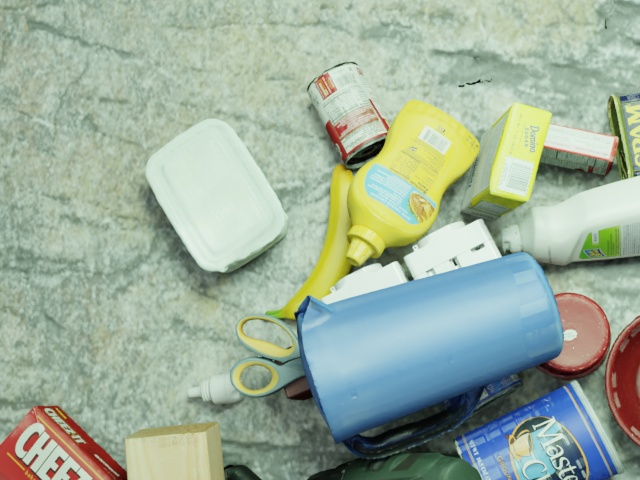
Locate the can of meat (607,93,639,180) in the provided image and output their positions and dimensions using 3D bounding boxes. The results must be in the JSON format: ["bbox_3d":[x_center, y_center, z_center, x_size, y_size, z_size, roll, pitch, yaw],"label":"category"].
[{"bbox_3d":[0.358,-0.109,1.134,0.084,0.057,0.102,-9,80,7],"label":"can of meat"}]

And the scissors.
[{"bbox_3d":[-0.009,0.147,1.107,0.202,0.016,0.096,29,87,16],"label":"scissors"}]

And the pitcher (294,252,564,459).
[{"bbox_3d":[0.106,0.106,1.029,0.243,0.149,0.145,-18,66,-1],"label":"pitcher"}]

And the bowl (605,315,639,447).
[{"bbox_3d":[0.372,0.146,1.090,0.162,0.055,0.162,-2,81,11],"label":"bowl"}]

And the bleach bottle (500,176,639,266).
[{"bbox_3d":[0.313,-0.024,1.106,0.251,0.102,0.068,-9,50,10],"label":"bleach bottle"}]

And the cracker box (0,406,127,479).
[{"bbox_3d":[-0.321,0.318,1.195,0.164,0.072,0.213,40,90,14],"label":"cracker box"}]

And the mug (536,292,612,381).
[{"bbox_3d":[0.249,0.090,1.111,0.093,0.081,0.117,-44,76,2],"label":"mug"}]

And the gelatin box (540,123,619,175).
[{"bbox_3d":[0.270,-0.098,1.140,0.089,0.073,0.030,13,84,13],"label":"gelatin box"}]

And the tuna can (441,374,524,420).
[{"bbox_3d":[0.167,0.158,1.115,0.086,0.086,0.034,-32,75,5],"label":"tuna can"}]

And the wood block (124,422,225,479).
[{"bbox_3d":[-0.147,0.305,1.137,0.090,0.091,0.206,-6,87,3],"label":"wood block"}]

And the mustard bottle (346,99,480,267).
[{"bbox_3d":[0.084,-0.051,1.120,0.096,0.058,0.191,35,68,-1],"label":"mustard bottle"}]

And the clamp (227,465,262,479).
[{"bbox_3d":[-0.026,0.305,1.112,0.210,0.036,0.164,-24,72,42],"label":"clamp"}]

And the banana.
[{"bbox_3d":[0.007,0.013,1.194,0.070,0.037,0.198,26,87,13],"label":"banana"}]

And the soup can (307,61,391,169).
[{"bbox_3d":[0.036,-0.140,1.197,0.068,0.068,0.102,-28,76,6],"label":"soup can"}]

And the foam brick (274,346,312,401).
[{"bbox_3d":[-0.012,0.140,1.158,0.051,0.078,0.053,-23,76,8],"label":"foam brick"}]

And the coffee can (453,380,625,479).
[{"bbox_3d":[0.221,0.219,1.086,0.140,0.102,0.103,-27,77,6],"label":"coffee can"}]

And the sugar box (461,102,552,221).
[{"bbox_3d":[0.189,-0.076,1.099,0.048,0.176,0.093,17,86,2],"label":"sugar box"}]
